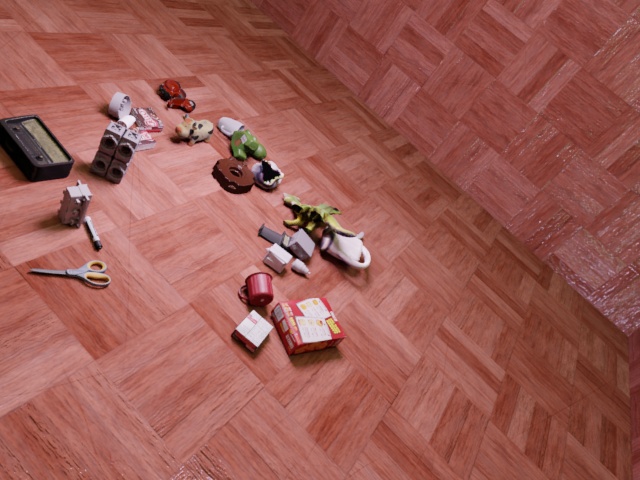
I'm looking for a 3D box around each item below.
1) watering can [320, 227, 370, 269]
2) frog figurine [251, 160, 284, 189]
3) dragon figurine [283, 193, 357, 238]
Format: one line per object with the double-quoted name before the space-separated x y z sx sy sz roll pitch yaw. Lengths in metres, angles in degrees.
"watering can" 0.107 0.012 2.153 0.223 0.102 0.354 28 22 -10
"frog figurine" -0.232 -0.284 2.216 0.137 0.122 0.160 16 2 -17
"dragon figurine" 0.006 -0.106 2.109 0.412 0.120 0.246 22 28 21
